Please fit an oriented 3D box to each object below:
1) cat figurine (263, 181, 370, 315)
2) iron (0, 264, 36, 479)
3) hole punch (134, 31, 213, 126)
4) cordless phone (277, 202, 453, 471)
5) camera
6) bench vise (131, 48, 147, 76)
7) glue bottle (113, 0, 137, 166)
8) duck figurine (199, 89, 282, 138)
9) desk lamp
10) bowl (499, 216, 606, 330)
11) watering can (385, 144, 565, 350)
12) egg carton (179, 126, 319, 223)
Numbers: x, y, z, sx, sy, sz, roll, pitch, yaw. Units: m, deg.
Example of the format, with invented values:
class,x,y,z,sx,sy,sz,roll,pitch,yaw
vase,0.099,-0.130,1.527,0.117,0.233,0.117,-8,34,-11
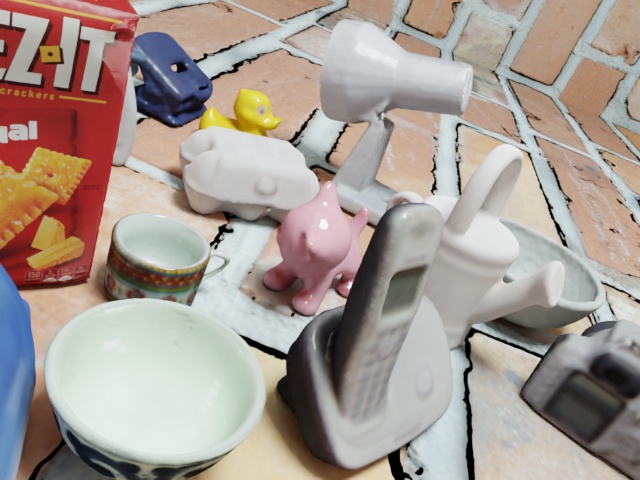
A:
class,x,y,z,sx,sy,sz,roll,pitch,yaw
cat figurine,0.005,0.002,0.516,0.067,0.118,0.128,37,32,24
iron,-0.183,0.078,0.228,0.119,0.141,0.257,9,32,-24
hole punch,-0.196,-0.215,0.759,0.101,0.091,0.109,25,29,3
cordless phone,0.059,0.056,0.395,0.148,0.185,0.094,-12,44,-46
camera,0.284,0.128,0.527,0.143,0.101,0.137,35,31,21
bench vise,-0.248,-0.222,0.600,0.121,0.219,0.207,18,29,-10
glue bottle,-0.214,-0.160,0.568,0.078,0.173,0.037,7,33,-27
duck figurine,-0.098,-0.151,0.728,0.104,0.086,0.077,23,29,0
desk lamp,0.082,-0.140,0.710,0.203,0.213,0.118,29,29,11
bowl,0.226,0.047,0.647,0.167,0.074,0.167,18,29,-10
watering can,0.139,0.004,0.531,0.172,0.194,0.101,27,29,7
egg carton,-0.077,-0.068,0.623,0.151,0.069,0.107,7,33,-27
